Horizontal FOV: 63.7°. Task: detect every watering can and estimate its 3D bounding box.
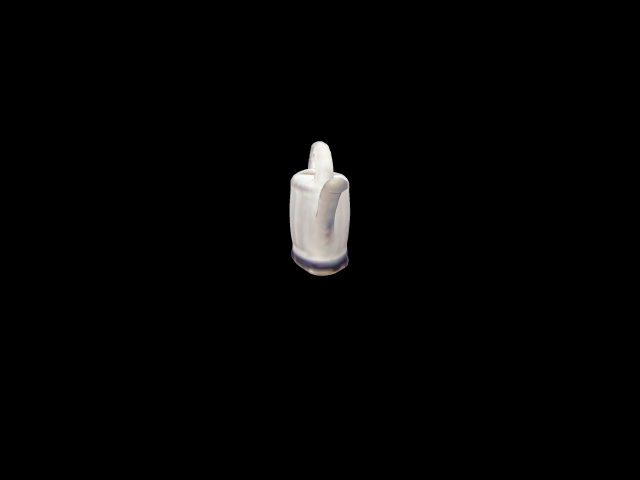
[{"bbox_3d":[0.003,-0.043,0.850,0.104,0.221,0.352,-1,17,-4],"label":"watering can"}]
